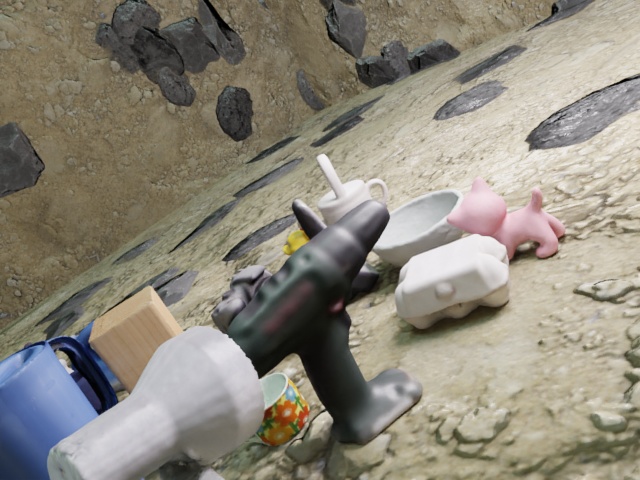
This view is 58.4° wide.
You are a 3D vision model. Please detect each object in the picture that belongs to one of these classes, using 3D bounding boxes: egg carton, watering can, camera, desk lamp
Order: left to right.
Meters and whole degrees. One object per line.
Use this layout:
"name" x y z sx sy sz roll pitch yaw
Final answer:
"desk lamp" -0.119 0.212 0.503 0.117 0.214 0.203 -16 22 38
"camera" -0.100 0.100 0.986 0.136 0.101 0.143 -14 23 43
"watering can" 0.038 -0.068 1.073 0.173 0.194 0.100 -36 18 -16
"egg carton" 0.167 0.054 0.726 0.150 0.069 0.107 -23 19 24

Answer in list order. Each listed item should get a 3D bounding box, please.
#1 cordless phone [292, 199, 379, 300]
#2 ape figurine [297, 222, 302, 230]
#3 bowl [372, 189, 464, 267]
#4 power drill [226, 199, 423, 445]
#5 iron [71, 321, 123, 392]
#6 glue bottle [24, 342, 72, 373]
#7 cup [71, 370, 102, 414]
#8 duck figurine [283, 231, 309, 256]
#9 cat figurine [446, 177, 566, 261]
"cordless phone" 0.009 0.003 0.935 0.094 0.185 0.147 -33 17 -7
"ape figurine" -0.014 -0.014 1.183 0.076 0.092 0.078 -13 24 44
"bowl" 0.161 -0.006 0.898 0.167 0.075 0.167 -28 17 10
"power drill" 0.020 0.098 0.605 0.230 0.209 0.075 -35 18 -15
"iron" -0.414 0.213 1.120 0.258 0.142 0.118 -26 18 16
"glue bottle" -0.486 0.258 1.059 0.078 0.173 0.037 -32 17 -4
"cup" -0.408 0.284 0.987 0.091 0.095 0.118 -26 18 15
"duck figurine" -0.026 0.020 1.116 0.104 0.086 0.078 -20 20 31
"cat figurine" 0.241 -0.032 0.761 0.127 0.118 0.067 -17 22 38
